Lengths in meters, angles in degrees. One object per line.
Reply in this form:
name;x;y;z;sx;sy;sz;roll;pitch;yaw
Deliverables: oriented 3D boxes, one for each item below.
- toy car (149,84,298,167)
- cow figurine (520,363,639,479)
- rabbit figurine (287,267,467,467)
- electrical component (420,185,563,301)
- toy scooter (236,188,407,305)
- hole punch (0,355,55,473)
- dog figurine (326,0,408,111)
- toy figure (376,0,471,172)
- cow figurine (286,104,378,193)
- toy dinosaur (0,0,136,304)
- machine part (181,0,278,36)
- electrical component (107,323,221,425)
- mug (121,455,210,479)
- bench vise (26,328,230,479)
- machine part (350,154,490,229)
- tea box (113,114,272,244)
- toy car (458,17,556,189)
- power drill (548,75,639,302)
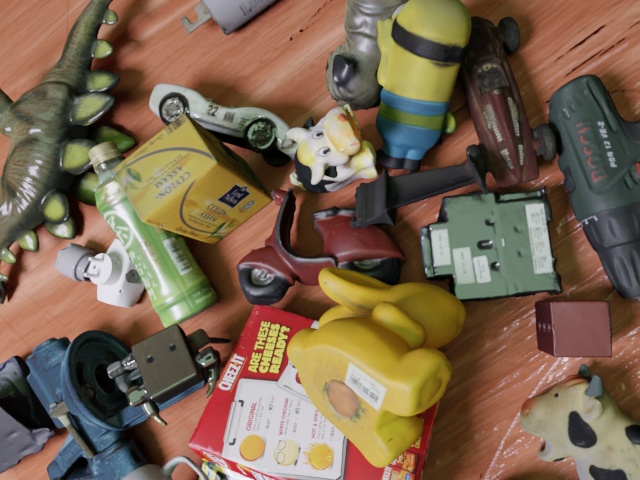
toy car;-0.109;-0.138;0.642;0.202;0.073;0.056;18;87;15
cow figurine;0.285;0.202;0.501;0.195;0.085;0.127;22;94;17
rabbit figurine;0.062;0.095;0.502;0.163;0.173;0.121;27;132;34
electrical component;0.175;0.007;0.566;0.134;0.058;0.115;-5;79;13
toy scooter;-0.001;-0.002;0.596;0.184;0.075;0.135;-5;62;0
hole punch;-0.402;0.220;0.665;0.142;0.092;0.115;-32;107;4
dog figurine;0.056;-0.252;0.576;0.121;0.172;0.190;13;78;25
toy figure;0.106;-0.159;0.560;0.089;0.082;0.180;34;123;46
cow figurine;0.005;-0.090;0.562;0.098;0.167;0.068;-24;83;7
toy dinosaur;-0.344;-0.135;0.687;0.199;0.105;0.471;18;96;7
machine part;-0.069;-0.331;0.659;0.243;0.079;0.079;-33;76;6
electrical component;-0.151;0.134;0.542;0.102;0.045;0.078;-33;62;-12
mug;-0.149;0.280;0.533;0.107;0.080;0.109;32;65;27
bench vise;-0.214;0.184;0.602;0.241;0.129;0.223;-31;80;11
machine part;0.099;-0.051;0.550;0.139;0.084;0.039;-13;122;21
tea box;-0.130;-0.057;0.588;0.098;0.169;0.068;-36;75;7
toy car;0.187;-0.154;0.579;0.089;0.053;0.202;-13;71;10
power drill;0.349;-0.077;0.533;0.207;0.086;0.232;-25;75;16
